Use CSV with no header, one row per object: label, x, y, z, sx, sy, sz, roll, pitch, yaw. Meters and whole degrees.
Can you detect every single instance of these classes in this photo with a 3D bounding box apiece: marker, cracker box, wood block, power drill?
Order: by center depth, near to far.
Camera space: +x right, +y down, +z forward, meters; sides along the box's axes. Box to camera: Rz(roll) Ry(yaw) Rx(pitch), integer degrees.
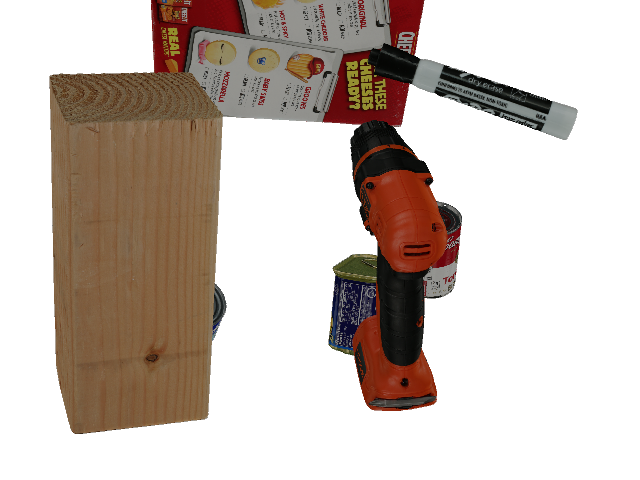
marker,0.085,-0.085,0.604,0.121,0.020,0.020,20,2,5
wood block,-0.118,0.007,0.667,0.090,0.206,0.090,-4,27,-19
power drill,0.052,0.019,0.809,0.057,0.188,0.184,-5,30,-3
cracker box,-0.030,-0.180,0.878,0.213,0.072,0.164,2,-41,-4

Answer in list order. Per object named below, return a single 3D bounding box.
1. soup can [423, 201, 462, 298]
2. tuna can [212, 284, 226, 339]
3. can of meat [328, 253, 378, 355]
soup can,0.135,0.012,1.308,0.068,0.102,0.068,0,37,0
tuna can,-0.128,0.060,0.938,0.086,0.034,0.086,16,34,-11
can of meat,0.045,0.065,1.092,0.057,0.084,0.102,9,12,16
